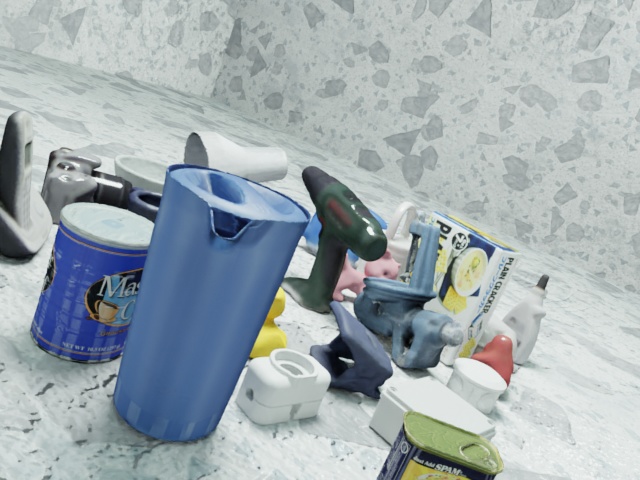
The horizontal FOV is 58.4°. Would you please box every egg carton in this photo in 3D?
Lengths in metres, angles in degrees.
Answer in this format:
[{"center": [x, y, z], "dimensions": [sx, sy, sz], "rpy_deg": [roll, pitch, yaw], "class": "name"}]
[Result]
[{"center": [0.289, 0.169, 1.051], "dimensions": [0.107, 0.069, 0.150], "rpy_deg": [15, 16, -25], "class": "egg carton"}]

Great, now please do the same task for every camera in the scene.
[{"center": [-0.383, -0.088, 0.952], "dimensions": [0.137, 0.101, 0.142], "rpy_deg": [13, 17, -30], "class": "camera"}]

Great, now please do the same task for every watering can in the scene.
[{"center": [0.152, 0.018, 1.149], "dimensions": [0.172, 0.194, 0.101], "rpy_deg": [23, 15, 7], "class": "watering can"}]

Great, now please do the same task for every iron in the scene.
[{"center": [0.089, -0.009, 1.259], "dimensions": [0.258, 0.141, 0.119], "rpy_deg": [24, 15, 7], "class": "iron"}]

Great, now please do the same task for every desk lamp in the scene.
[{"center": [-0.152, -0.074, 1.007], "dimensions": [0.204, 0.213, 0.117], "rpy_deg": [9, 19, -39], "class": "desk lamp"}]

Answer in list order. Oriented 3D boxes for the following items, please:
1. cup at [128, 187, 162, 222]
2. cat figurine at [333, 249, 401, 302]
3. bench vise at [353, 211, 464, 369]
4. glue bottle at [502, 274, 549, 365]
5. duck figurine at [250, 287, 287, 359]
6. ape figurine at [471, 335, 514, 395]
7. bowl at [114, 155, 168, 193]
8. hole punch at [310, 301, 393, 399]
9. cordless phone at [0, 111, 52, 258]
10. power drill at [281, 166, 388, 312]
[{"center": [-0.272, -0.025, 0.899], "dimensions": [0.117, 0.095, 0.092], "rpy_deg": [31, 18, 32], "class": "cup"}, {"center": [0.088, 0.062, 1.054], "dimensions": [0.128, 0.118, 0.067], "rpy_deg": [17, 15, -16], "class": "cat figurine"}, {"center": [0.161, 0.078, 0.900], "dimensions": [0.206, 0.220, 0.122], "rpy_deg": [31, 18, 32], "class": "bench vise"}, {"center": [0.389, 0.143, 1.081], "dimensions": [0.037, 0.173, 0.078], "rpy_deg": [11, 18, -35], "class": "glue bottle"}, {"center": [-0.071, 0.101, 0.752], "dimensions": [0.078, 0.086, 0.104], "rpy_deg": [13, 17, -30], "class": "duck figurine"}, {"center": [0.279, 0.192, 0.911], "dimensions": [0.078, 0.092, 0.076], "rpy_deg": [20, 15, -7], "class": "ape figurine"}, {"center": [-0.332, -0.106, 1.139], "dimensions": [0.167, 0.075, 0.167], "rpy_deg": [20, 15, -5], "class": "bowl"}, {"center": [0.048, 0.143, 0.764], "dimensions": [0.101, 0.091, 0.108], "rpy_deg": [17, 15, -16], "class": "hole punch"}, {"center": [-0.392, -0.083, 0.755], "dimensions": [0.094, 0.185, 0.147], "rpy_deg": [16, 16, -21], "class": "cordless phone"}, {"center": [0.009, 0.003, 0.970], "dimensions": [0.076, 0.208, 0.228], "rpy_deg": [7, 20, -43], "class": "power drill"}]
